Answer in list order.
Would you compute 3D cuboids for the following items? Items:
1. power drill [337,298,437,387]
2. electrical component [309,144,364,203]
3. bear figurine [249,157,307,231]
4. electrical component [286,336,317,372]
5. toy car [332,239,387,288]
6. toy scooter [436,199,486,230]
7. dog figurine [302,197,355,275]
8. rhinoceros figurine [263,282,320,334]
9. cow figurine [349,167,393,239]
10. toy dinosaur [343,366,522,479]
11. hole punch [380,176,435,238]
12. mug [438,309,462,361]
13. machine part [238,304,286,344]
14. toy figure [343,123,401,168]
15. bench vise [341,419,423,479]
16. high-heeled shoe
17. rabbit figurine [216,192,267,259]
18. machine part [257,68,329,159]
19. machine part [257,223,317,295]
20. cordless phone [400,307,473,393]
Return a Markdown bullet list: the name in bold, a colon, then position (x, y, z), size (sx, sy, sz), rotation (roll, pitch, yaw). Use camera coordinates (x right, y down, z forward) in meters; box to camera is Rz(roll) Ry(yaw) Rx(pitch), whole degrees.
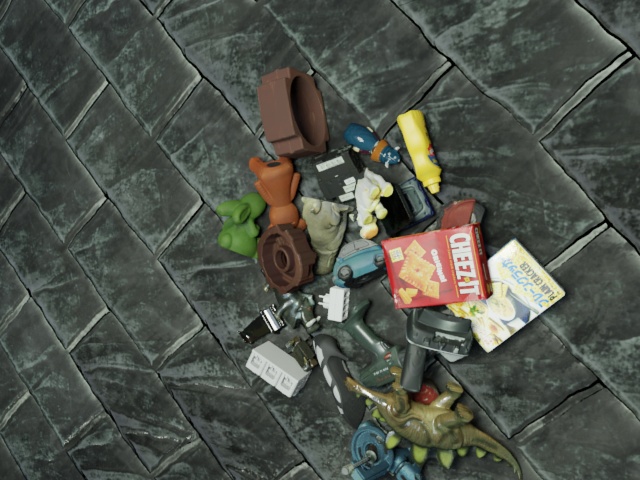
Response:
- **power drill**: position (0.152, 0.245, 1.314), size (0.207, 0.086, 0.232), rotation (48, 126, 10)
- **electrical component**: position (0.052, -0.157, 1.326), size (0.115, 0.058, 0.134), rotation (-14, 119, 26)
- **bear figurine**: position (-0.104, -0.116, 1.403), size (0.120, 0.132, 0.195), rotation (-16, 122, -9)
- **electrical component**: position (-0.052, 0.300, 1.419), size (0.102, 0.045, 0.078), rotation (55, 142, 16)
- **toy car**: position (0.099, 0.049, 1.324), size (0.162, 0.109, 0.103), rotation (-27, 66, 14)
- **toy scooter**: position (0.299, -0.017, 1.247), size (0.135, 0.075, 0.183), rotation (19, 106, 22)
- **dog figurine**: position (0.001, -0.003, 1.326), size (0.121, 0.172, 0.190), rotation (14, 93, 32)
- **rhinoceros figurine**: position (-0.069, 0.165, 1.423), size (0.112, 0.073, 0.190), rotation (-33, 78, 9)
- **cow figurine**: position (0.110, -0.085, 1.277), size (0.098, 0.068, 0.167), rotation (53, 146, 38)
- **toy dinosaur**: position (0.269, 0.426, 1.236), size (0.472, 0.105, 0.198), rotation (21, 118, 4)
- **hole punch**: position (0.197, -0.081, 1.285), size (0.116, 0.092, 0.142), rotation (-35, 80, 57)
- **mug**: position (0.292, 0.235, 1.268), size (0.109, 0.081, 0.107), rotation (-35, 87, 18)
- **machine part**: position (-0.161, 0.241, 1.485), size (0.139, 0.039, 0.084), rotation (-34, 86, 21)
- **toy figure**: position (0.130, -0.229, 1.309), size (0.154, 0.058, 0.064), rotation (35, 116, 12)
- **bench vise**: position (0.143, 0.536, 1.281), size (0.129, 0.240, 0.224), rotation (-51, 59, 23)
- **high-heeled shoe**: position (0.039, 0.366, 1.401), size (0.145, 0.086, 0.248), rotation (15, 117, 50)
- **rabbit figurine**: position (-0.210, -0.054, 1.433), size (0.121, 0.159, 0.170), rotation (21, 87, 30)
- **machine part**: position (-0.063, -0.302, 1.306), size (0.087, 0.201, 0.201), rotation (-12, 90, 26)
- **machine part**: position (-0.085, 0.046, 1.336), size (0.180, 0.056, 0.179), rotation (14, 109, 45)
- **cordless phone**: position (0.251, 0.247, 1.167), size (0.147, 0.088, 0.184), rotation (14, 80, 0)
